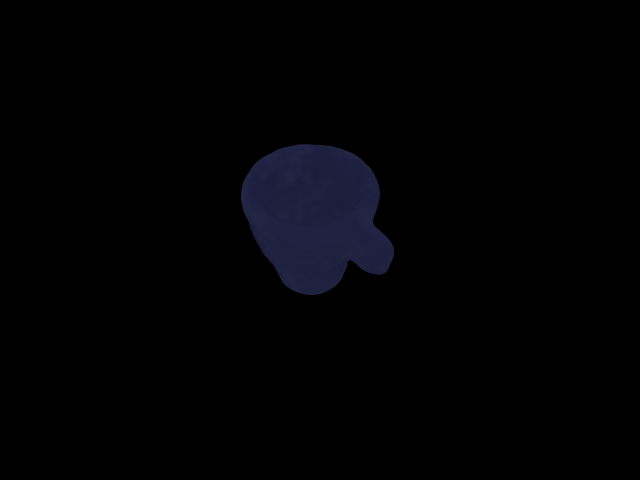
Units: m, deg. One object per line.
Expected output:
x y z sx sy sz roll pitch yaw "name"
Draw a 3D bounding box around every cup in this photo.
0.004 0.001 0.400 0.092 0.095 0.117 -36 58 -27 "cup"
